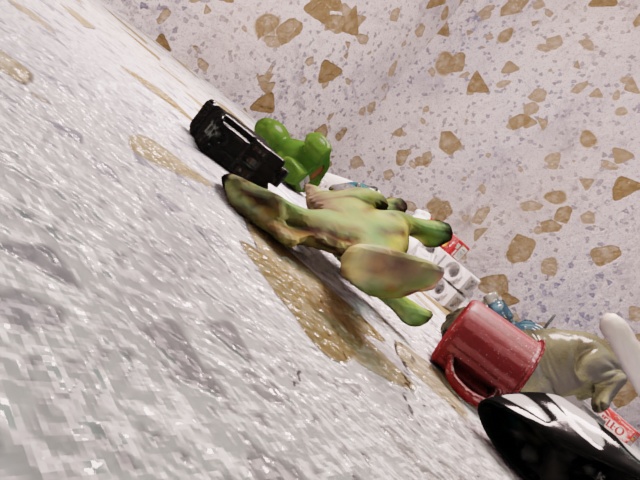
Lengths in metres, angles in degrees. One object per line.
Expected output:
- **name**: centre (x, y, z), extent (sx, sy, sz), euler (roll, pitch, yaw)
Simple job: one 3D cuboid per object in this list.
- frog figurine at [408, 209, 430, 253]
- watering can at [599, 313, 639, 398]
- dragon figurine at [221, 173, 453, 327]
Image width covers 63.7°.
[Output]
- **frog figurine**: centre (0.262, -0.008, 1.447), extent (0.139, 0.159, 0.122), euler (43, 8, 18)
- **watering can**: centre (0.406, 0.258, 0.548), extent (0.221, 0.103, 0.356), euler (39, 31, -49)
- **dragon figurine**: centre (0.002, -0.029, 0.569), extent (0.240, 0.122, 0.415), euler (24, 7, -37)
